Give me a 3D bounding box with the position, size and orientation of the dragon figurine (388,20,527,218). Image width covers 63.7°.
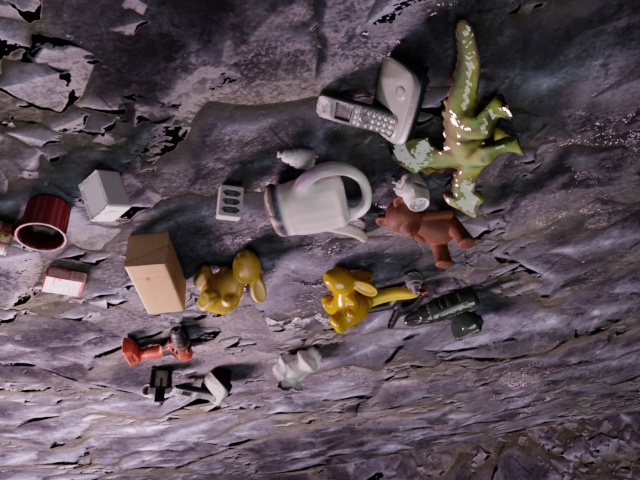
[{"bbox_3d":[0.245,-0.199,0.986,0.241,0.125,0.403,-21,127,25],"label":"dragon figurine"}]

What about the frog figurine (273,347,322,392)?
[{"bbox_3d":[-0.077,0.413,1.713,0.136,0.124,0.159,28,93,-27],"label":"frog figurine"}]

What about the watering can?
[{"bbox_3d":[0.003,-0.056,1.111,0.224,0.106,0.341,-11,152,3],"label":"watering can"}]
